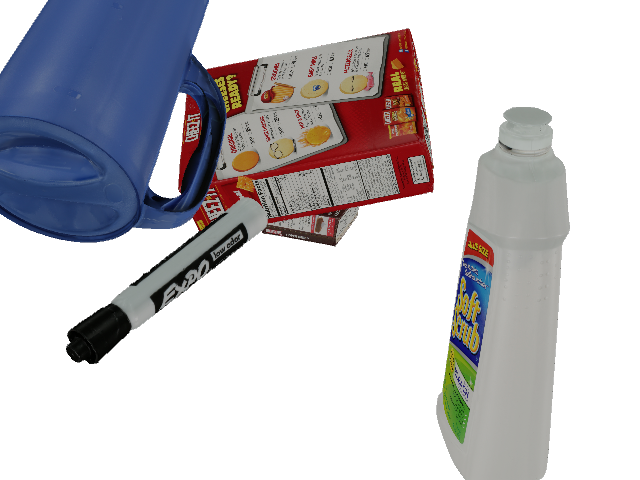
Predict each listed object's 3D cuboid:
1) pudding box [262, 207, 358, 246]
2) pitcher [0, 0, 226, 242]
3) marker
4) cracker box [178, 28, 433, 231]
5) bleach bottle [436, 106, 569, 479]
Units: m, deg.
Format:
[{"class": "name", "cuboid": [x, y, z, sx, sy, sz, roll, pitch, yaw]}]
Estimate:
[{"class": "pudding box", "cuboid": [-0.010, -0.034, 1.208, 0.090, 0.039, 0.113, 10, 24, 12]}, {"class": "pitcher", "cuboid": [-0.154, -0.124, 0.804, 0.145, 0.242, 0.149, -4, -40, 25]}, {"class": "marker", "cuboid": [-0.070, 0.018, 0.495, 0.020, 0.020, 0.120, 0, 31, 46]}, {"class": "cracker box", "cuboid": [-0.012, -0.098, 0.956, 0.214, 0.164, 0.072, -11, -45, 9]}, {"class": "bleach bottle", "cuboid": [0.119, 0.033, 0.686, 0.068, 0.251, 0.102, -3, 29, -6]}]
